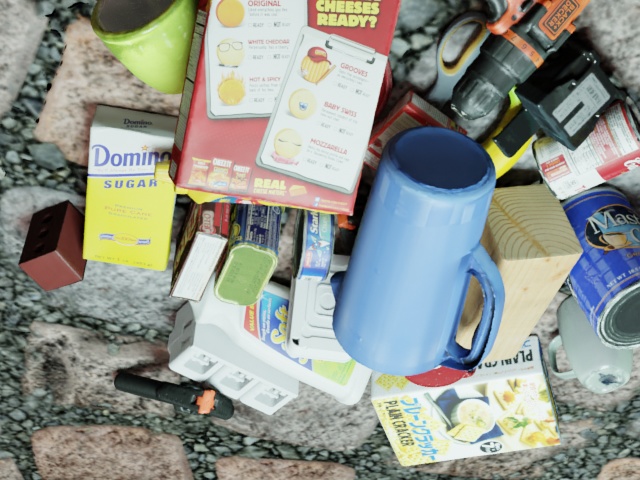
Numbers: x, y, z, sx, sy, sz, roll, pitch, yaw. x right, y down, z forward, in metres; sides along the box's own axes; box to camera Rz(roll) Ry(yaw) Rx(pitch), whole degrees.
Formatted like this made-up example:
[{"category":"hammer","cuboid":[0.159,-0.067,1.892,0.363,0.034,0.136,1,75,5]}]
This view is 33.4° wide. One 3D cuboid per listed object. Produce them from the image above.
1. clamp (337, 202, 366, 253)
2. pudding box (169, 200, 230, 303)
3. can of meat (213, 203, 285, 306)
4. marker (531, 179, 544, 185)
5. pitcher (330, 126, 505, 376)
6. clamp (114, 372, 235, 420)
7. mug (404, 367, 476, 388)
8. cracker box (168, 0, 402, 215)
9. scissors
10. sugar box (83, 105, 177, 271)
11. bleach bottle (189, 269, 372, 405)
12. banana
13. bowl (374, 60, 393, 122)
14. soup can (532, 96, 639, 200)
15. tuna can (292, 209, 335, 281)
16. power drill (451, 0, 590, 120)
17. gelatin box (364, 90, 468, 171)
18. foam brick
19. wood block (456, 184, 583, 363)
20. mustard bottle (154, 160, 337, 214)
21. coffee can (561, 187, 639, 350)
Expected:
[{"category":"clamp","cuboid":[0.090,-0.003,1.156,0.120,0.039,0.171,-34,140,22]},{"category":"pudding box","cuboid":[-0.127,-0.001,1.142,0.039,0.090,0.114,14,135,-13]},{"category":"can of meat","cuboid":[-0.078,0.011,1.157,0.057,0.084,0.102,15,135,-13]},{"category":"marker","cuboid":[0.249,-0.063,1.112,0.121,0.020,0.020,-27,128,27]},{"category":"pitcher","cuboid":[0.102,0.016,1.047,0.149,0.145,0.243,1,135,-10]},{"category":"clamp","cuboid":[-0.155,0.199,1.326,0.164,0.036,0.210,19,168,-23]},{"category":"mug","cuboid":[0.142,0.126,1.266,0.117,0.081,0.093,34,128,-28]},{"category":"cracker box","cuboid":[-0.032,-0.141,0.927,0.164,0.072,0.214,8,102,-19]},{"category":"scissors","cuboid":[0.132,-0.136,1.045,0.096,0.016,0.202,12,135,-10]},{"category":"sugar box","cuboid":[-0.196,-0.051,1.114,0.093,0.048,0.176,8,131,-5]},{"category":"bleach bottle","cuboid":[-0.055,0.103,1.243,0.250,0.102,0.068,24,174,-20]},{"category":"banana","cuboid":[0.156,-0.084,1.084,0.069,0.037,0.198,37,128,-11]},{"category":"bowl","cuboid":[-0.011,-0.136,1.024,0.162,0.055,0.162,2,135,1]},{"category":"soup can","cuboid":[0.269,-0.089,1.049,0.102,0.068,0.068,-25,129,26]},{"category":"tuna can","cuboid":[-0.007,0.001,1.139,0.033,0.086,0.086,5,136,-8]},{"category":"power drill","cuboid":[0.133,-0.215,0.895,0.187,0.057,0.184,37,96,-30]},{"category":"gelatin box","cuboid":[0.089,-0.095,1.056,0.073,0.030,0.089,34,132,-15]},{"category":"foam brick","cuboid":[-0.287,0.007,1.167,0.053,0.078,0.051,-18,134,20]},{"category":"wood block","cuboid":[0.188,0.042,1.142,0.090,0.091,0.206,-6,145,-17]},{"category":"mustard bottle","cuboid":[-0.069,-0.061,1.063,0.191,0.096,0.058,4,94,-13]},{"category":"coffee can","cuboid":[0.303,0.028,1.100,0.102,0.140,0.103,-10,134,-11]}]
